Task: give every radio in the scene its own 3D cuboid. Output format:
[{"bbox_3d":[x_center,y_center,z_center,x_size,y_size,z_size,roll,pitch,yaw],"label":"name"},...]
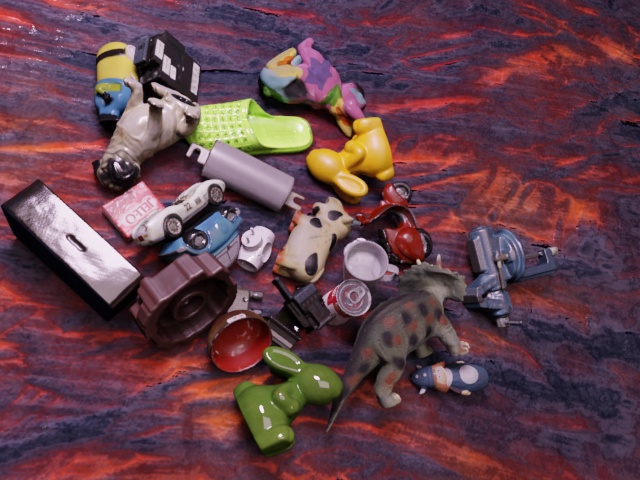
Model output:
[{"bbox_3d":[-0.390,0.024,0.860,0.229,0.131,0.073,44,61,-1],"label":"radio"}]

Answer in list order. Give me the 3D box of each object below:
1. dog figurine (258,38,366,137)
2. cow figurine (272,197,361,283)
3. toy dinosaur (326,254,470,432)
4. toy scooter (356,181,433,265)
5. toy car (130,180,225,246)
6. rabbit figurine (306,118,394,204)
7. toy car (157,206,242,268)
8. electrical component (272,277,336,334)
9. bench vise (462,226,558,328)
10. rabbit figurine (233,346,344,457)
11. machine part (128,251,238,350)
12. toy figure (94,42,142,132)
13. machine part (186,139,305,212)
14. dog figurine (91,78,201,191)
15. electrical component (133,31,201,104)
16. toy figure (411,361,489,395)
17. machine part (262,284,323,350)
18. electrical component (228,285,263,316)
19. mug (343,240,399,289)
[{"bbox_3d":[-0.003,-0.309,1.153,0.191,0.108,0.219,-41,91,-29],"label":"dog figurine"},{"bbox_3d":[-0.002,-0.003,1.048,0.127,0.085,0.195,25,61,-4],"label":"cow figurine"},{"bbox_3d":[0.144,0.167,0.988,0.405,0.131,0.192,-28,102,-35],"label":"toy dinosaur"},{"bbox_3d":[0.148,-0.024,1.112,0.135,0.075,0.183,-19,88,-22],"label":"toy scooter"},{"bbox_3d":[-0.245,-0.052,0.952,0.056,0.074,0.202,60,42,-17],"label":"toy car"},{"bbox_3d":[0.060,-0.158,1.132,0.173,0.122,0.162,-12,85,-10],"label":"rabbit figurine"},{"bbox_3d":[-0.201,0.012,0.964,0.162,0.109,0.102,-42,111,-40],"label":"toy car"},{"bbox_3d":[-0.033,0.107,0.958,0.048,0.075,0.119,-36,86,-26],"label":"electrical component"},{"bbox_3d":[0.421,0.069,1.164,0.241,0.129,0.223,-11,74,-17],"label":"bench vise"},{"bbox_3d":[-0.049,0.263,0.913,0.170,0.121,0.159,-26,59,-13],"label":"rabbit figurine"},{"bbox_3d":[-0.219,0.098,0.877,0.179,0.179,0.056,-30,58,-28],"label":"machine part"},{"bbox_3d":[-0.384,-0.291,1.012,0.089,0.082,0.180,10,70,-19],"label":"toy figure"},{"bbox_3d":[-0.139,-0.124,1.040,0.243,0.079,0.079,26,63,-12],"label":"machine part"},{"bbox_3d":[-0.311,-0.178,0.984,0.172,0.190,0.121,4,33,-48],"label":"dog figurine"},{"bbox_3d":[-0.295,-0.330,1.038,0.134,0.058,0.115,34,48,-52],"label":"electrical component"},{"bbox_3d":[0.256,0.270,1.061,0.154,0.057,0.064,5,30,-18],"label":"toy figure"},{"bbox_3d":[-0.054,0.141,0.999,0.084,0.039,0.139,37,63,1],"label":"machine part"},{"bbox_3d":[-0.151,0.115,0.980,0.094,0.021,0.063,8,67,-17],"label":"electrical component"},{"bbox_3d":[0.093,0.058,1.041,0.110,0.107,0.081,7,67,-6],"label":"mug"}]
